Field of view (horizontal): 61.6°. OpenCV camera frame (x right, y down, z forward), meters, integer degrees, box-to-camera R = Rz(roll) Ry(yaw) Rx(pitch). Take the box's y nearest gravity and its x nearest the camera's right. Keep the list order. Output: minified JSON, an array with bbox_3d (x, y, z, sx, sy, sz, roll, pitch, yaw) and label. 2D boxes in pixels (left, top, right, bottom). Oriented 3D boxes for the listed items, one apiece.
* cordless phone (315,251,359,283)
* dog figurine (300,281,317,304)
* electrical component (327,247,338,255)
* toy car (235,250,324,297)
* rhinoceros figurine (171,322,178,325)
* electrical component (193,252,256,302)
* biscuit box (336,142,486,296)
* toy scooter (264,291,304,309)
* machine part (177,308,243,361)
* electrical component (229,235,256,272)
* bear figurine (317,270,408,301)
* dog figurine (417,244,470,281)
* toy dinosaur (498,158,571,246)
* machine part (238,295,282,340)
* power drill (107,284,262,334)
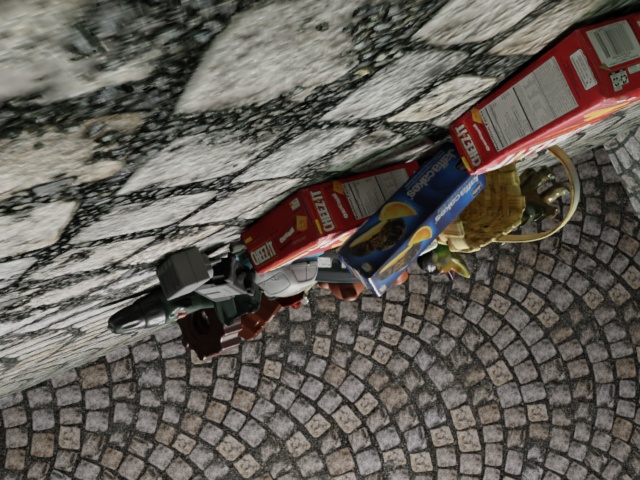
[{"bbox_3d":[0.036,0.005,1.154,0.147,0.088,0.184,2,-145,5],"label":"cordless phone"},{"bbox_3d":[-0.044,0.047,1.246,0.173,0.121,0.190,15,-142,28],"label":"dog figurine"},{"bbox_3d":[-0.001,-0.003,0.984,0.045,0.078,0.102,-42,-179,-9],"label":"electrical component"},{"bbox_3d":[-0.058,0.041,0.874,0.109,0.103,0.161,-26,163,36],"label":"toy car"},{"bbox_3d":[-0.290,0.158,1.350,0.190,0.073,0.112,-22,177,-15],"label":"rhinoceros figurine"},{"bbox_3d":[-0.164,0.058,0.803,0.119,0.048,0.074,-10,151,21],"label":"electrical component"},{"bbox_3d":[0.115,-0.028,0.659,0.202,0.059,0.062,-46,146,-6],"label":"biscuit box"},{"bbox_3d":[-0.081,0.074,1.027,0.075,0.135,0.184,-23,174,14],"label":"toy scooter"},{"bbox_3d":[-0.247,0.173,1.173,0.179,0.179,0.056,-27,171,40],"label":"machine part"},{"bbox_3d":[-0.083,0.014,0.765,0.094,0.063,0.021,-18,173,-39],"label":"electrical component"},{"bbox_3d":[0.096,0.081,1.204,0.120,0.131,0.196,20,-127,36],"label":"bear figurine"},{"bbox_3d":[0.278,-0.025,1.152,0.191,0.219,0.108,-21,178,-19],"label":"dog figurine"},{"bbox_3d":[0.404,-0.102,1.218,0.198,0.105,0.472,-45,-166,9],"label":"toy dinosaur"},{"bbox_3d":[-0.142,0.148,1.345,0.201,0.087,0.201,-53,-177,-24],"label":"machine part"},{"bbox_3d":[-0.219,0.111,0.928,0.207,0.086,0.232,-14,-175,39],"label":"power drill"}]
